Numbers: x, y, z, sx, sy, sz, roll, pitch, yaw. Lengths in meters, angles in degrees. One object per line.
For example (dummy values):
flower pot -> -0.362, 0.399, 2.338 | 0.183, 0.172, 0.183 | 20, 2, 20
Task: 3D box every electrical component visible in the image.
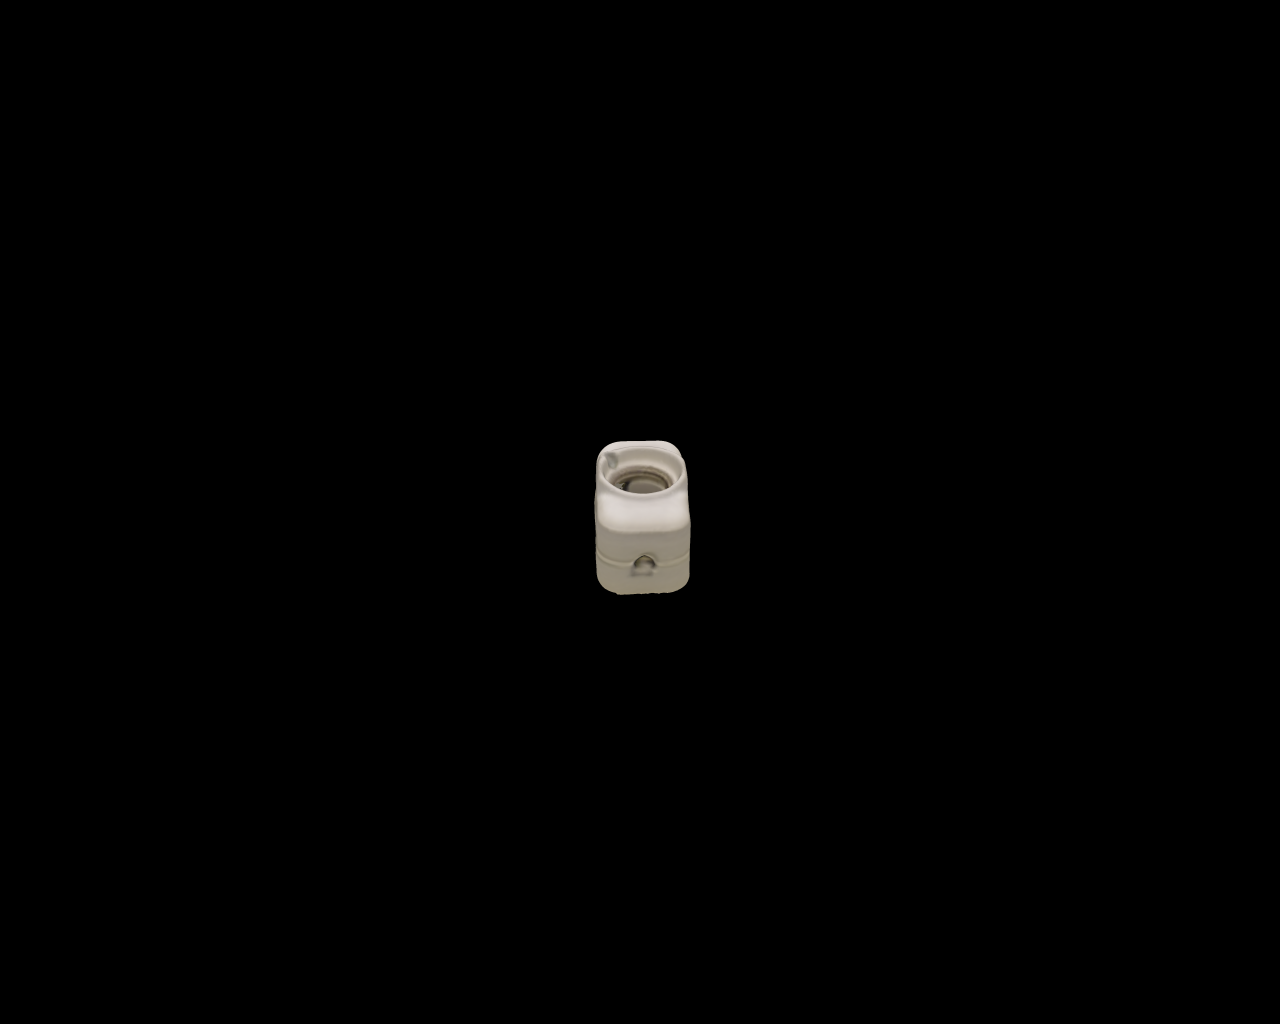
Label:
electrical component -> 0.001, -0.003, 0.650 | 0.054, 0.059, 0.095 | -1, 35, -2
